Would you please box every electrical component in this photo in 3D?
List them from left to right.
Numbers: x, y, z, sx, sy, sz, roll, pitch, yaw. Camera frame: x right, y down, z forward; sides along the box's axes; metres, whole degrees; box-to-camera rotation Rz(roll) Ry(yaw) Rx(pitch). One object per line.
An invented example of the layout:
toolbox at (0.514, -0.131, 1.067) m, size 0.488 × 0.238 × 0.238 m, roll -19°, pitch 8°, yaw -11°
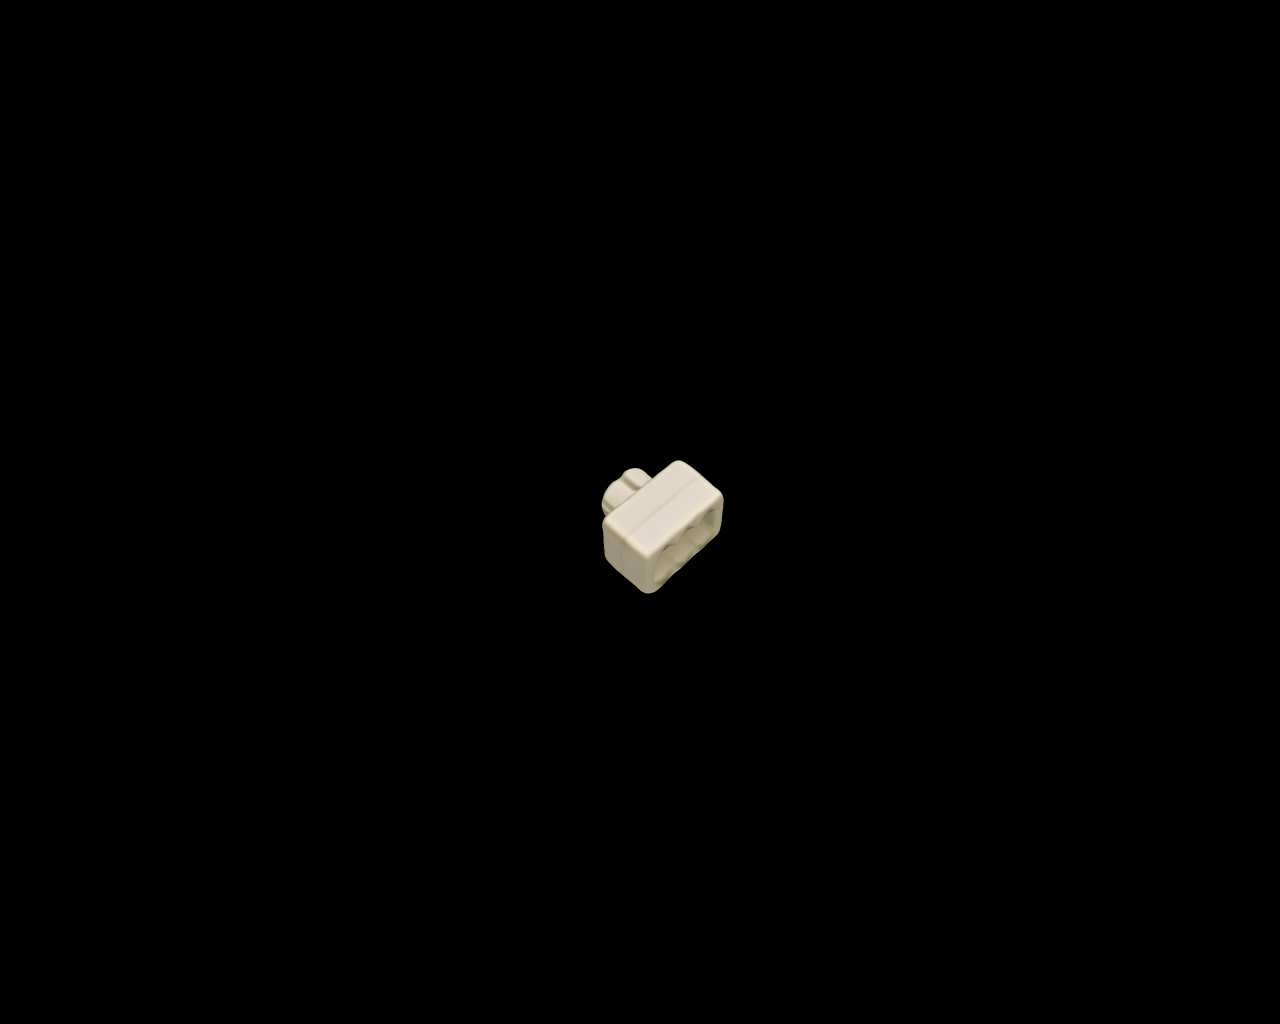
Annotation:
electrical component at (0.001, -0.003, 0.650) m, size 0.066 × 0.077 × 0.047 m, roll -39°, pitch -24°, yaw -22°
